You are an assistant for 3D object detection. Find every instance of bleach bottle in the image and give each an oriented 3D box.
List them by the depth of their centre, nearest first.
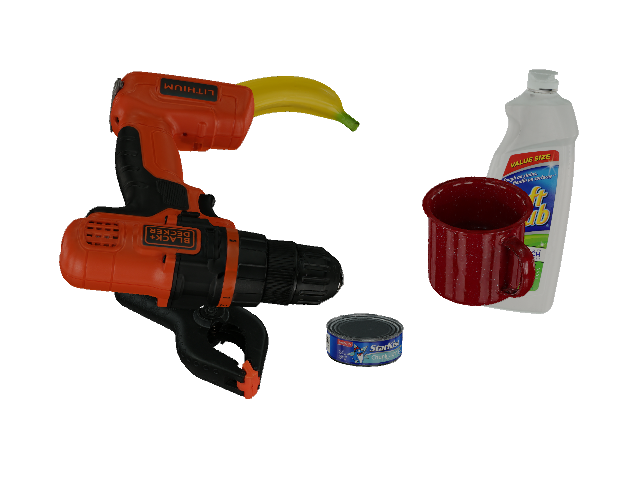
[{"bbox_3d":[0.211,-0.053,1.118,0.103,0.251,0.068,9,19,16],"label":"bleach bottle"}]

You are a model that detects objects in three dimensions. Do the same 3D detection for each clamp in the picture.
[{"bbox_3d":[-0.091,0.067,0.942,0.120,0.039,0.172,-30,53,-25],"label":"clamp"}]

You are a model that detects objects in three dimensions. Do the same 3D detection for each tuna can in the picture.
[{"bbox_3d":[0.049,0.111,1.187,0.086,0.034,0.086,1,15,0],"label":"tuna can"}]

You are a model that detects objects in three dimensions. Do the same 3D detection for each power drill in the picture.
[{"bbox_3d":[-0.080,-0.034,0.738,0.184,0.187,0.057,7,-45,-13],"label":"power drill"}]

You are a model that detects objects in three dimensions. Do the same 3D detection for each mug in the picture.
[{"bbox_3d":[0.141,0.008,0.915,0.093,0.081,0.117,-23,38,-27],"label":"mug"}]

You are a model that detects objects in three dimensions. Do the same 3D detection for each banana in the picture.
[{"bbox_3d":[-0.053,-0.139,1.100,0.197,0.037,0.070,-8,48,-30],"label":"banana"}]
